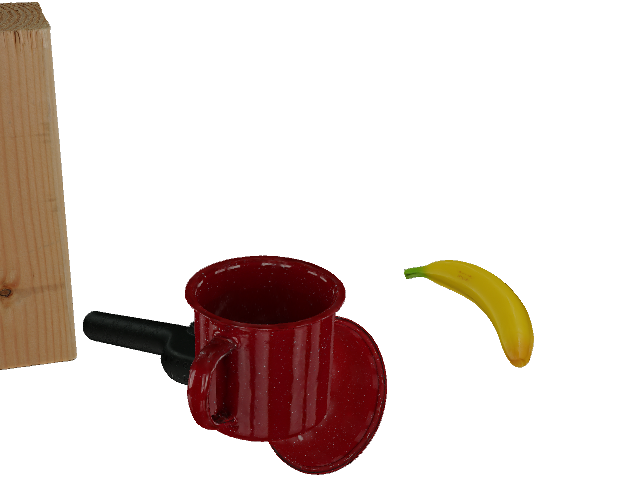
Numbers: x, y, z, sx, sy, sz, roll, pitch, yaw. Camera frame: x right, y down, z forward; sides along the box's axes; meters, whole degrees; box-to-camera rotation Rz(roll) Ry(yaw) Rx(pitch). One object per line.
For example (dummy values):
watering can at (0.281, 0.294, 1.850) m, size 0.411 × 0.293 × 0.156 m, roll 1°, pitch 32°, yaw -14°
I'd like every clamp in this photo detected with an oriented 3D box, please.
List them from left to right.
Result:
clamp at (-0.087, 0.083, 0.891) m, size 0.164 × 0.036 × 0.210 m, roll -10°, pitch 16°, yaw -31°

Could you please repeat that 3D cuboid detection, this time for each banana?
banana at (0.171, 0.067, 1.118) m, size 0.069 × 0.037 × 0.198 m, roll -36°, pitch 39°, yaw -13°

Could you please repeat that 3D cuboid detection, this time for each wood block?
wood block at (-0.204, -0.032, 0.646) m, size 0.090 × 0.206 × 0.090 m, roll -6°, pitch 23°, yaw -17°

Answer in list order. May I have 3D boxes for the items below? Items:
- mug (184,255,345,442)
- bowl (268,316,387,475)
mug at (-0.039, 0.069, 0.623) m, size 0.093 × 0.081 × 0.117 m, roll 14°, pitch 26°, yaw 23°
bowl at (-0.015, 0.149, 1.060) m, size 0.162 × 0.162 × 0.055 m, roll 0°, pitch -15°, yaw 40°
